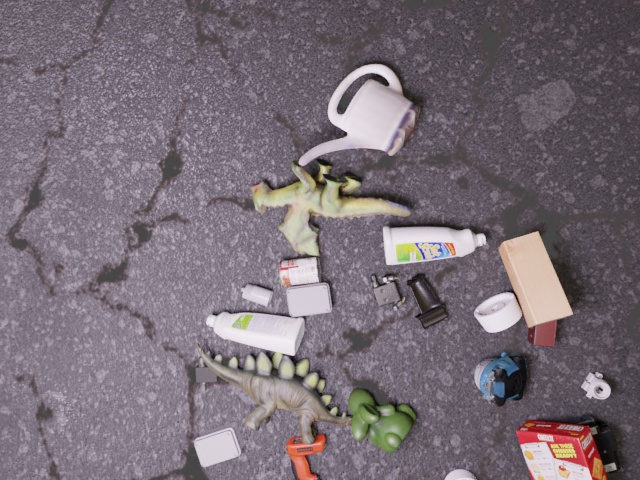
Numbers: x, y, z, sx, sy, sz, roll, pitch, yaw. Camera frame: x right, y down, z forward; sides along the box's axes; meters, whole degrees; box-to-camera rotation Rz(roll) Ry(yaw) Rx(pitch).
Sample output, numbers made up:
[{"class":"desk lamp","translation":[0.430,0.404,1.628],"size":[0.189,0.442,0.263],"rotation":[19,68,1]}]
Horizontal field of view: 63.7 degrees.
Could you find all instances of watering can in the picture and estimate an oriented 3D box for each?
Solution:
[{"class":"watering can","translation":[0.113,-0.287,1.300],"size":[0.225,0.103,0.351],"rotation":[30,77,6]}]

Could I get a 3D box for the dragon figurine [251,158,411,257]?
[{"class":"dragon figurine","translation":[0.004,-0.068,1.343],"size":[0.411,0.124,0.239],"rotation":[28,111,7]}]
